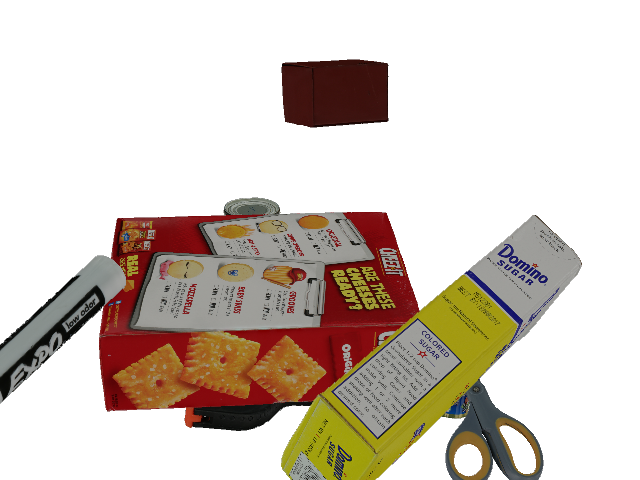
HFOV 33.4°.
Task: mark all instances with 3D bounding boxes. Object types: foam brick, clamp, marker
[{"bbox_3d":[0.013,-0.126,0.910,0.078,0.051,0.053,-8,16,-29],"label":"foam brick"},{"bbox_3d":[-0.057,0.131,1.026,0.171,0.039,0.120,-9,34,-26],"label":"clamp"},{"bbox_3d":[-0.125,0.049,0.442,0.020,0.020,0.121,0,35,40],"label":"marker"}]

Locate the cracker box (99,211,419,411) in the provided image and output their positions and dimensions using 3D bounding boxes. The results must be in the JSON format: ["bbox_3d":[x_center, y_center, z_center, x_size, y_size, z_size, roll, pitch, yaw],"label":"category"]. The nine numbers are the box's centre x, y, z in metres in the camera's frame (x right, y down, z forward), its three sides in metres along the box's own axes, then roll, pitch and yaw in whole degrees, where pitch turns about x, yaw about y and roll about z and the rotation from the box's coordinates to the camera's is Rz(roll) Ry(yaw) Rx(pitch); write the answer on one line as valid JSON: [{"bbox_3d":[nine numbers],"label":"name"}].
[{"bbox_3d":[-0.046,0.047,0.775,0.213,0.072,0.164,-1,29,-6],"label":"cracker box"}]

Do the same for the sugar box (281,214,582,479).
[{"bbox_3d":[0.061,0.066,0.565,0.176,0.048,0.093,-34,-18,-32],"label":"sugar box"}]

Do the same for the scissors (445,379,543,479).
[{"bbox_3d":[0.136,0.159,1.020,0.096,0.016,0.202,-23,47,-14],"label":"scissors"}]

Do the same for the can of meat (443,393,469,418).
[{"bbox_3d":[0.155,0.153,1.279,0.057,0.084,0.102,7,19,3],"label":"can of meat"}]

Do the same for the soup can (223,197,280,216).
[{"bbox_3d":[-0.081,0.008,1.258,0.068,0.102,0.068,1,24,-1],"label":"soup can"}]
